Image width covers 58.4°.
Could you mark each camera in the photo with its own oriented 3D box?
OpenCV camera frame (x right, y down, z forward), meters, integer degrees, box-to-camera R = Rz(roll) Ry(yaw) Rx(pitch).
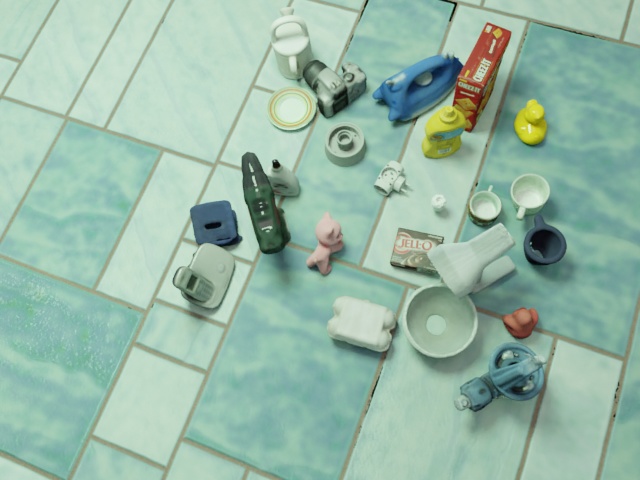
[{"bbox_3d":[0.029,-0.418,1.483,0.143,0.101,0.136,-38,73,-7],"label":"camera"}]

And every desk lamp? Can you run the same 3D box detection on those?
[{"bbox_3d":[0.335,0.045,1.251,0.203,0.214,0.118,-31,72,-4],"label":"desk lamp"}]

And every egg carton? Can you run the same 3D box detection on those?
[{"bbox_3d":[0.095,0.189,1.303,0.150,0.069,0.107,14,74,9],"label":"egg carton"}]

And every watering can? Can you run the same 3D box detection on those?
[{"bbox_3d":[-0.078,-0.516,1.475,0.101,0.194,0.172,-29,72,-4],"label":"watering can"}]

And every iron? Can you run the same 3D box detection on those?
[{"bbox_3d":[0.263,-0.412,1.439,0.258,0.141,0.118,-31,72,-5],"label":"iron"}]

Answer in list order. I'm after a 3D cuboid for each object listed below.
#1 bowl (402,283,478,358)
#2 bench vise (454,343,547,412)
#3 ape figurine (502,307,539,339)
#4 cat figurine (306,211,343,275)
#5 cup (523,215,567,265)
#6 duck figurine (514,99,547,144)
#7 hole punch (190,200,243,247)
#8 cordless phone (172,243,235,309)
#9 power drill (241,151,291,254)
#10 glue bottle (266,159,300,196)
[{"bbox_3d":[0.266,0.184,1.286,0.167,0.075,0.167,-1,72,5],"label":"bowl"},{"bbox_3d":[0.381,0.293,1.165,0.121,0.220,0.207,41,80,16],"label":"bench vise"},{"bbox_3d":[0.446,0.177,1.263,0.077,0.092,0.076,5,73,7],"label":"ape figurine"},{"bbox_3d":[0.012,0.005,1.343,0.067,0.118,0.128,23,76,12],"label":"cat figurine"},{"bbox_3d":[0.500,0.009,1.310,0.091,0.095,0.118,-9,72,3],"label":"cup"},{"bbox_3d":[0.525,-0.294,1.407,0.077,0.086,0.104,-5,72,4],"label":"duck figurine"},{"bbox_3d":[-0.253,-0.037,1.394,0.108,0.091,0.101,-11,72,2],"label":"hole punch"},{"bbox_3d":[-0.272,0.071,1.313,0.094,0.185,0.148,14,74,10],"label":"cordless phone"},{"bbox_3d":[-0.127,-0.066,1.330,0.075,0.208,0.229,-17,72,0],"label":"power drill"},{"bbox_3d":[-0.096,-0.154,1.374,0.078,0.173,0.037,3,73,7],"label":"glue bottle"}]
